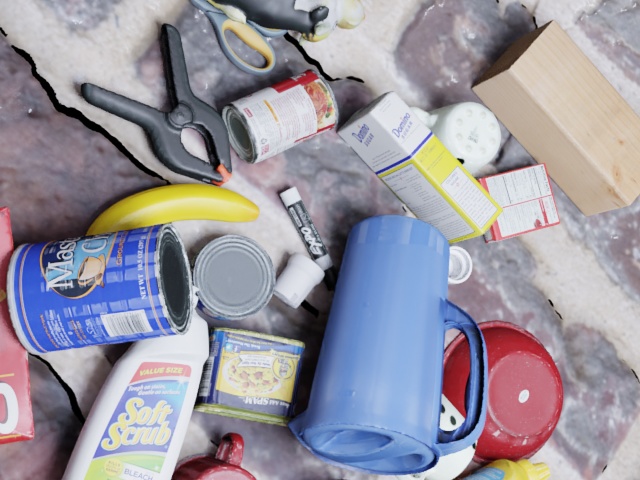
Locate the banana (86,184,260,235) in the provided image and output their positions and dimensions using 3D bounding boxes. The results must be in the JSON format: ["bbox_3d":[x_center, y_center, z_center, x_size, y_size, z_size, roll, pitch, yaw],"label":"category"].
[{"bbox_3d":[-0.157,-0.020,1.065,0.197,0.037,0.069,-23,110,-20],"label":"banana"}]

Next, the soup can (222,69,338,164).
[{"bbox_3d":[-0.041,-0.127,1.104,0.102,0.069,0.068,-26,92,-21],"label":"soup can"}]

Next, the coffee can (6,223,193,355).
[{"bbox_3d":[-0.197,0.045,0.967,0.140,0.102,0.103,-8,85,8],"label":"coffee can"}]

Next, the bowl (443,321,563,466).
[{"bbox_3d":[0.208,0.168,1.163,0.162,0.055,0.162,3,82,-20],"label":"bowl"}]

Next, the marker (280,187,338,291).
[{"bbox_3d":[-0.007,0.001,1.124,0.020,0.020,0.121,-28,93,-22],"label":"marker"}]

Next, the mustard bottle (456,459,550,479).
[{"bbox_3d":[0.158,0.273,1.107,0.191,0.096,0.058,-18,87,-22],"label":"mustard bottle"}]

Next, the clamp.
[{"bbox_3d":[-0.143,-0.133,1.082,0.171,0.039,0.120,44,77,-14],"label":"clamp"}]

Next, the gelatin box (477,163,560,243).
[{"bbox_3d":[0.222,-0.042,1.210,0.089,0.030,0.073,-15,88,-19],"label":"gelatin box"}]

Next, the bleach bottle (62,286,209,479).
[{"bbox_3d":[-0.173,0.159,1.010,0.102,0.068,0.251,20,78,-15],"label":"bleach bottle"}]

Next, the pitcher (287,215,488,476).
[{"bbox_3d":[0.074,0.101,1.052,0.149,0.145,0.242,23,59,-20],"label":"pitcher"}]

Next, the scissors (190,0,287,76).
[{"bbox_3d":[-0.110,-0.263,1.124,0.096,0.016,0.201,-45,99,-22],"label":"scissors"}]

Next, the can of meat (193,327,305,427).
[{"bbox_3d":[-0.069,0.136,1.063,0.102,0.058,0.084,13,77,-18],"label":"can of meat"}]

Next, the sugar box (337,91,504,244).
[{"bbox_3d":[0.106,-0.075,1.138,0.048,0.093,0.176,-45,99,-21],"label":"sugar box"}]

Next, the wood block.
[{"bbox_3d":[0.285,-0.136,1.215,0.206,0.091,0.090,46,70,-9],"label":"wood block"}]

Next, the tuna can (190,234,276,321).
[{"bbox_3d":[-0.090,0.039,1.080,0.086,0.034,0.086,3,82,-20],"label":"tuna can"}]

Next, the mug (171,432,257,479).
[{"bbox_3d":[-0.097,0.243,1.024,0.093,0.082,0.117,23,76,-16],"label":"mug"}]

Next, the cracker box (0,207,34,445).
[{"bbox_3d":[-0.351,0.084,0.956,0.164,0.072,0.214,-6,86,-21],"label":"cracker box"}]
